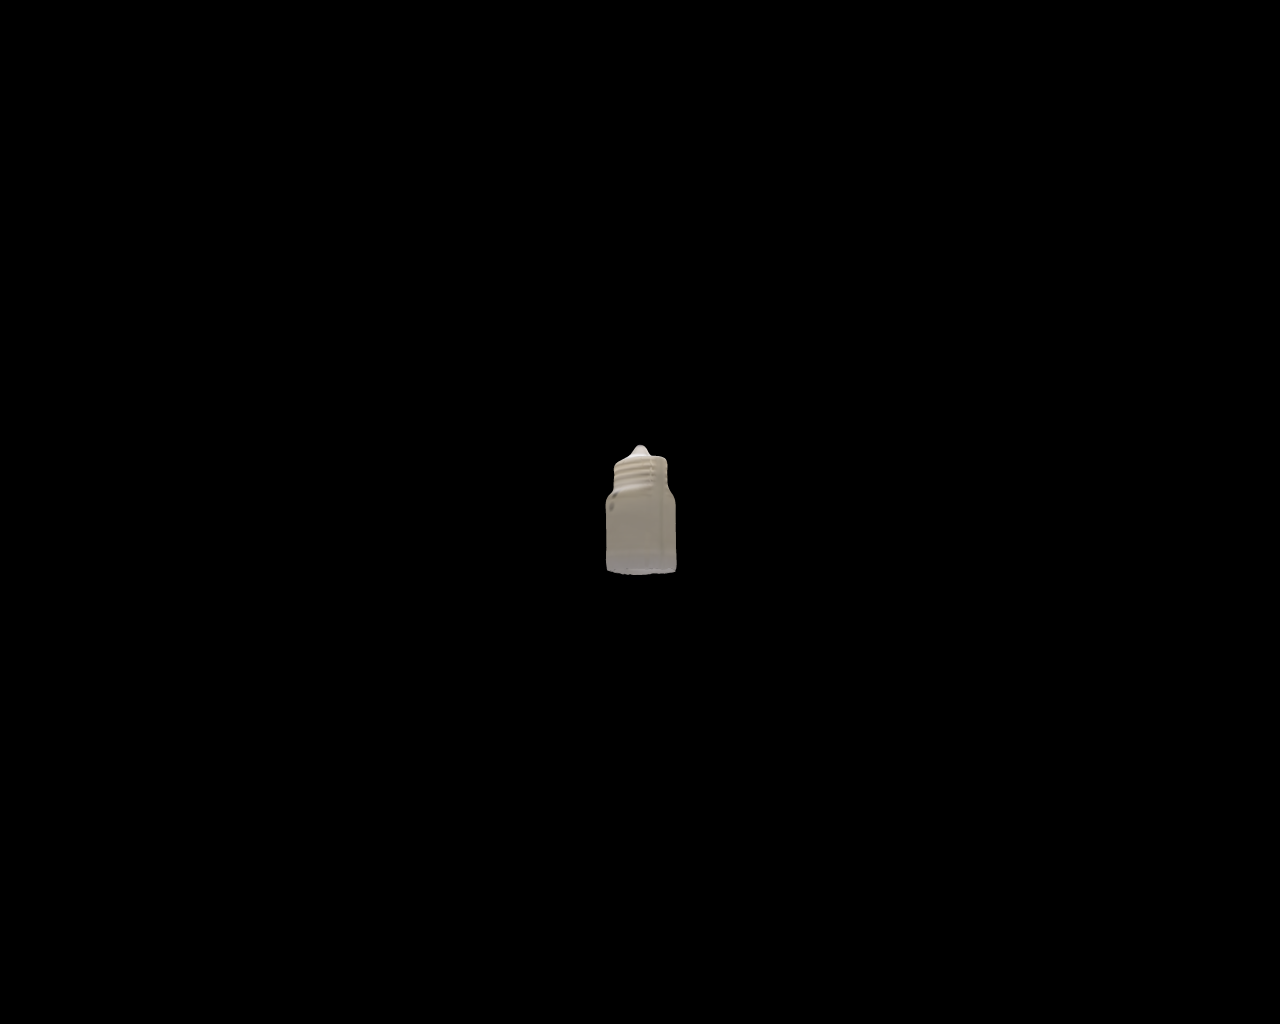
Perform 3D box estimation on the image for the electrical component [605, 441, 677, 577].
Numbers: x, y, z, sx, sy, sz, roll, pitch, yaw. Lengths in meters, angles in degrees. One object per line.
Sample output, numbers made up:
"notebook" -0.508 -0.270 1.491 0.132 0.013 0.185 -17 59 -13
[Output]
"electrical component" 0.001 -0.003 0.650 0.043 0.081 0.043 0 -7 0
